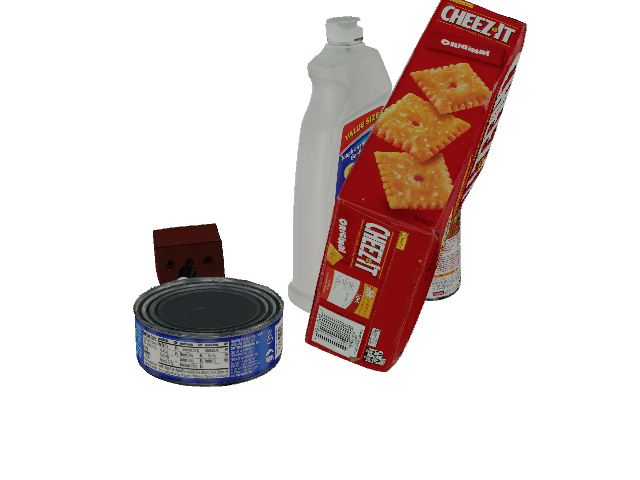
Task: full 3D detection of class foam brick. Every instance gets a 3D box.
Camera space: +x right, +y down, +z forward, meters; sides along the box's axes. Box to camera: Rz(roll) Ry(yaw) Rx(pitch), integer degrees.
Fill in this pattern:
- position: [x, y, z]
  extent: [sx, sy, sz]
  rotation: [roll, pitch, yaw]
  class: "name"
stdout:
- position: [-0.154, 0.017, 1.245]
  extent: [0.078, 0.053, 0.051]
  rotation: [-7, 27, -9]
  class: "foam brick"

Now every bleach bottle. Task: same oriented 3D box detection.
- position: [0.017, -0.066, 0.934]
  extent: [0.102, 0.251, 0.068]
  rotation: [-16, 24, -31]
  class: "bleach bottle"

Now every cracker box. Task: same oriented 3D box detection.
- position: [0.068, -0.039, 0.738]
  extent: [0.072, 0.213, 0.164]
  rotation: [22, -38, 8]
  class: "cracker box"

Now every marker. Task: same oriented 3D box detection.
- position: [-0.135, 0.054, 1.017]
  extent: [0.020, 0.020, 0.121]
  rotation: [0, 22, 2]
  class: "marker"

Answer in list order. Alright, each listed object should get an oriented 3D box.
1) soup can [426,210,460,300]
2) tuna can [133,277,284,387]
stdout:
- position: [0.117, 0.005, 1.141]
  extent: [0.068, 0.102, 0.068]
  rotation: [-3, 33, 2]
  class: "soup can"
- position: [-0.064, 0.051, 0.614]
  extent: [0.086, 0.034, 0.086]
  rotation: [1, 19, 0]
  class: "tuna can"
